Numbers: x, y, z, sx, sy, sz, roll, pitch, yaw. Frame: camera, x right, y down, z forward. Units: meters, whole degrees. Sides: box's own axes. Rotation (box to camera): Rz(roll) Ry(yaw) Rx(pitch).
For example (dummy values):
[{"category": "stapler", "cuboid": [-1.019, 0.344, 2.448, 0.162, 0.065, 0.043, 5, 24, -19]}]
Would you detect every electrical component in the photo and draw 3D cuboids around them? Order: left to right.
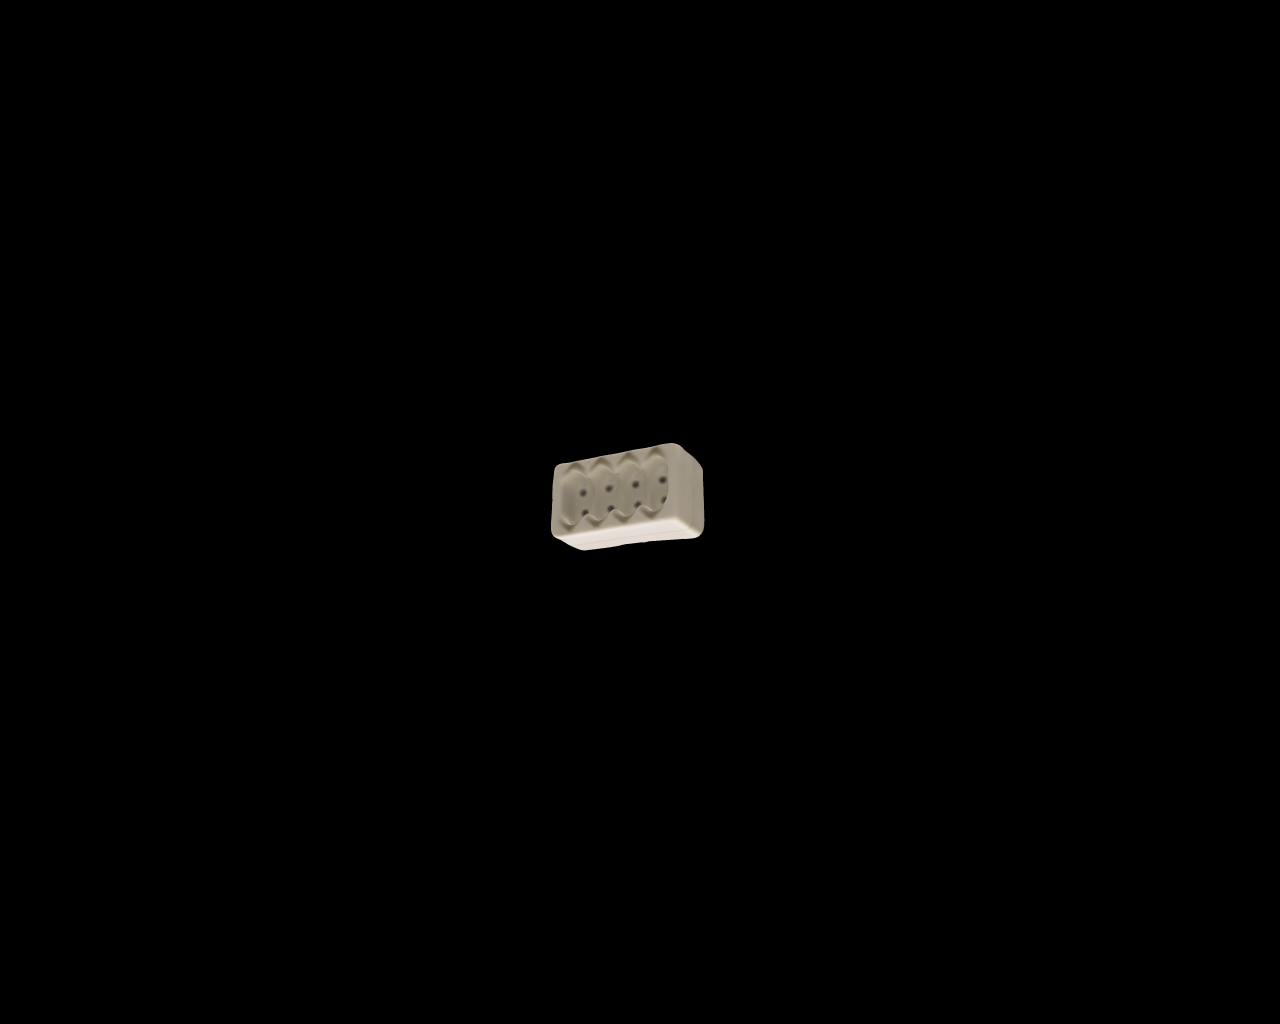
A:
[{"category": "electrical component", "cuboid": [0.001, -0.003, 0.650, 0.083, 0.047, 0.075, -8, -19, 24]}]
